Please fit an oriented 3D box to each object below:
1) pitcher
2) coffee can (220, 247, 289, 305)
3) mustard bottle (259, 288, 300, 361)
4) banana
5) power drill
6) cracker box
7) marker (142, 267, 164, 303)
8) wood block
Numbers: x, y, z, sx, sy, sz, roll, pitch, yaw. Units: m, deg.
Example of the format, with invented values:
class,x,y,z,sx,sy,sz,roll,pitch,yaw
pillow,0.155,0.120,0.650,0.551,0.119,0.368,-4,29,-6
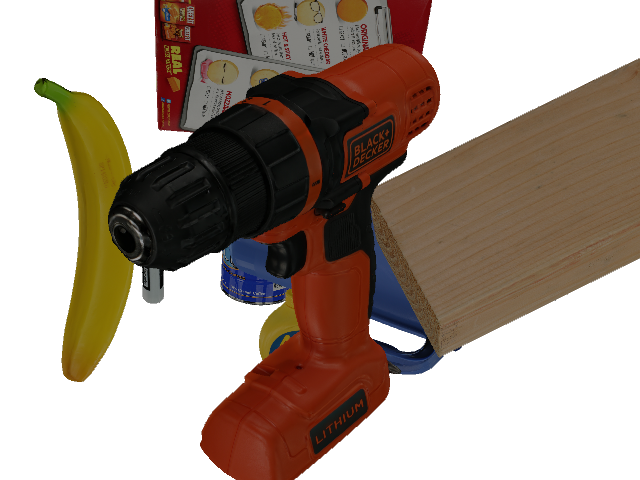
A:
class,x,y,z,sx,sy,sz,roll,pitch,yaw
pitcher,0.036,0.018,1.014,0.243,0.145,0.149,16,21,18
coffee can,-0.077,-0.001,1.393,0.103,0.140,0.103,4,27,-2
mustard bottle,-0.021,0.129,1.203,0.096,0.192,0.058,-1,19,-11
banana,-0.147,-0.010,0.680,0.037,0.198,0.069,13,24,41
power drill,-0.016,0.019,0.474,0.057,0.188,0.184,27,40,30
cracker box,-0.027,-0.162,0.879,0.213,0.072,0.164,4,-42,-3
marker,-0.143,0.004,0.910,0.020,0.121,0.020,4,39,-3
wood block,0.141,-0.023,0.635,0.206,0.091,0.090,-26,-20,-3
